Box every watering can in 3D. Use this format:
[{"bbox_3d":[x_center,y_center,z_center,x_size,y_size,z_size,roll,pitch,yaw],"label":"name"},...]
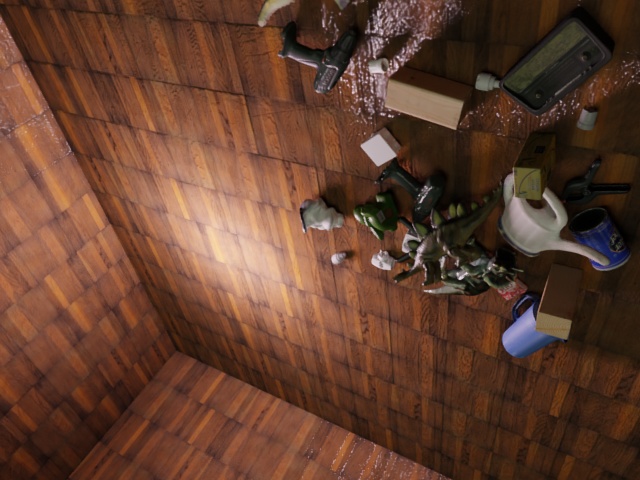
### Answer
[{"bbox_3d":[0.610,-0.028,1.406,0.353,0.105,0.219,58,160,26],"label":"watering can"}]

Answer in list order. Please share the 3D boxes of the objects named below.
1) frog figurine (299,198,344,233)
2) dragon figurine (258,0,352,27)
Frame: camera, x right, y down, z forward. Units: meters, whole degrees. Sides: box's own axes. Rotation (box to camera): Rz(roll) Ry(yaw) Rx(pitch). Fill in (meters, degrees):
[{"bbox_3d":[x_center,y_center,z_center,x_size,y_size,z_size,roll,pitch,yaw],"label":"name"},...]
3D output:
[{"bbox_3d":[0.006,-0.097,1.926,0.159,0.125,0.134,-10,121,0],"label":"frog figurine"},{"bbox_3d":[-0.029,-0.676,1.347,0.243,0.124,0.402,28,151,-1],"label":"dragon figurine"}]
